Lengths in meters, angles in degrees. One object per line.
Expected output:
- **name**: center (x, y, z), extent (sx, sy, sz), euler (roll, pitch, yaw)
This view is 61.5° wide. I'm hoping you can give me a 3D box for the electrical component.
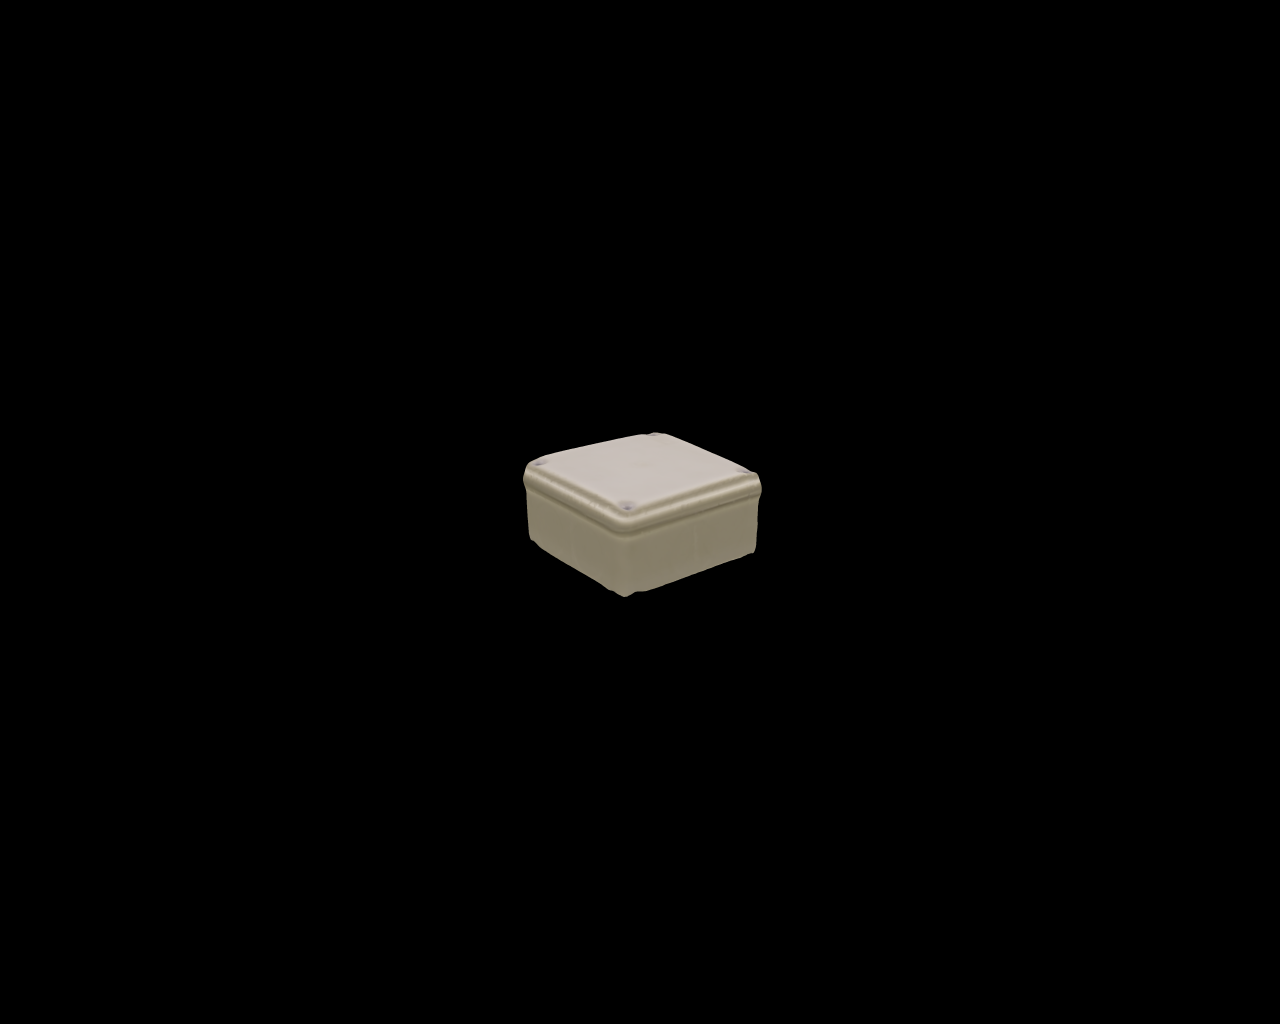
- **electrical component**: center (0.001, -0.003, 0.650), extent (0.109, 0.056, 0.109), euler (-16, 27, -34)
